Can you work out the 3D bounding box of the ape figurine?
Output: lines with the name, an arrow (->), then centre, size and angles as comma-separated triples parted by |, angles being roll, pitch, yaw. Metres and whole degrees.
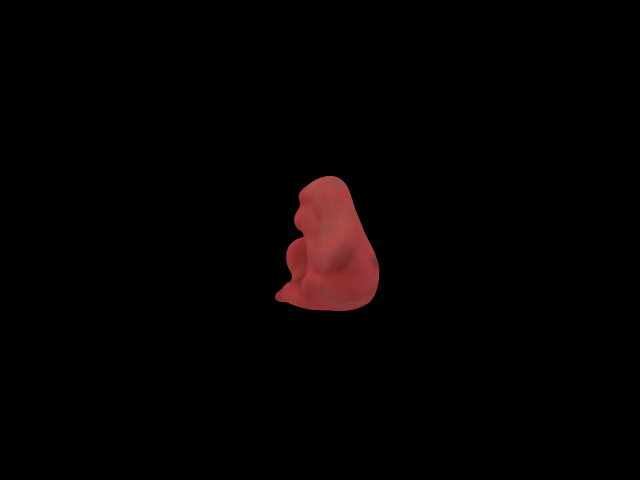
ape figurine -> 0.004, 0.001, 0.400 | 0.076, 0.092, 0.078 | 1, 7, 5
